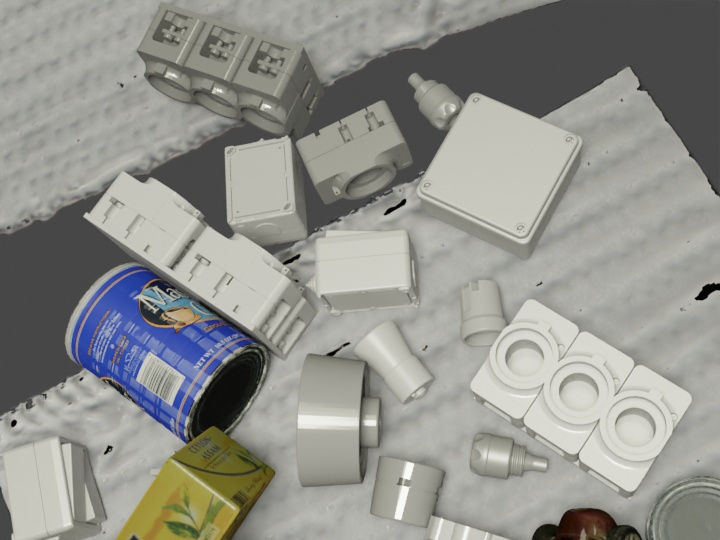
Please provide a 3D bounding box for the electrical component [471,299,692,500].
[{"bbox_3d":[0.175,0.102,0.861,0.150,0.061,0.089,32,81,19],"label":"electrical component"}]

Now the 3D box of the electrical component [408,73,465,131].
[{"bbox_3d":[0.067,-0.157,0.983,0.035,0.035,0.061,-39,67,-3],"label":"electrical component"}]

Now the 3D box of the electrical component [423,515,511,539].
[{"bbox_3d":[0.086,0.230,0.837,0.078,0.058,0.057,18,79,-6],"label":"electrical component"}]

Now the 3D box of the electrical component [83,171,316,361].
[{"bbox_3d":[-0.133,-0.006,0.934,0.186,0.105,0.060,32,80,19],"label":"electrical component"}]

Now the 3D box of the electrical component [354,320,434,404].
[{"bbox_3d":[0.031,0.080,0.909,0.044,0.044,0.065,-39,74,-3],"label":"electrical component"}]

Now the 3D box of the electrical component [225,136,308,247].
[{"bbox_3d":[-0.084,-0.073,0.974,0.062,0.061,0.096,-10,62,8],"label":"electrical component"}]

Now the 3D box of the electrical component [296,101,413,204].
[{"bbox_3d":[-0.003,-0.102,0.970,0.089,0.050,0.055,-25,69,2],"label":"electrical component"}]

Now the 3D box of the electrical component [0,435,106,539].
[{"bbox_3d":[-0.258,0.195,0.915,0.061,0.061,0.096,-17,69,5],"label":"electrical component"}]

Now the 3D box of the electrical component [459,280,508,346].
[{"bbox_3d":[0.103,0.036,0.910,0.040,0.040,0.046,-8,65,8],"label":"electrical component"}]

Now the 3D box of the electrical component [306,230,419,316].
[{"bbox_3d":[0.000,0.000,0.929,0.096,0.061,0.061,-5,71,9],"label":"electrical component"}]

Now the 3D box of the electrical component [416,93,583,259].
[{"bbox_3d":[0.122,-0.082,0.935,0.109,0.056,0.108,26,79,18],"label":"electrical component"}]

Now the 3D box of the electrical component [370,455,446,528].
[{"bbox_3d":[0.037,0.179,0.867,0.055,0.055,0.047,11,78,14],"label":"electrical component"}]

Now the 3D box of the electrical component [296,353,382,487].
[{"bbox_3d":[-0.014,0.122,0.870,0.060,0.108,0.108,1,72,5],"label":"electrical component"}]

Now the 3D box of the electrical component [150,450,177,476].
[{"bbox_3d":[-0.133,0.186,0.904,0.081,0.042,0.063,1,74,12],"label":"electrical component"}]

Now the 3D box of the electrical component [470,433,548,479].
[{"bbox_3d":[0.121,0.153,0.870,0.061,0.035,0.035,8,74,11],"label":"electrical component"}]

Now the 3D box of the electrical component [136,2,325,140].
[{"bbox_3d":[-0.120,-0.180,0.997,0.150,0.089,0.061,21,77,17],"label":"electrical component"}]
